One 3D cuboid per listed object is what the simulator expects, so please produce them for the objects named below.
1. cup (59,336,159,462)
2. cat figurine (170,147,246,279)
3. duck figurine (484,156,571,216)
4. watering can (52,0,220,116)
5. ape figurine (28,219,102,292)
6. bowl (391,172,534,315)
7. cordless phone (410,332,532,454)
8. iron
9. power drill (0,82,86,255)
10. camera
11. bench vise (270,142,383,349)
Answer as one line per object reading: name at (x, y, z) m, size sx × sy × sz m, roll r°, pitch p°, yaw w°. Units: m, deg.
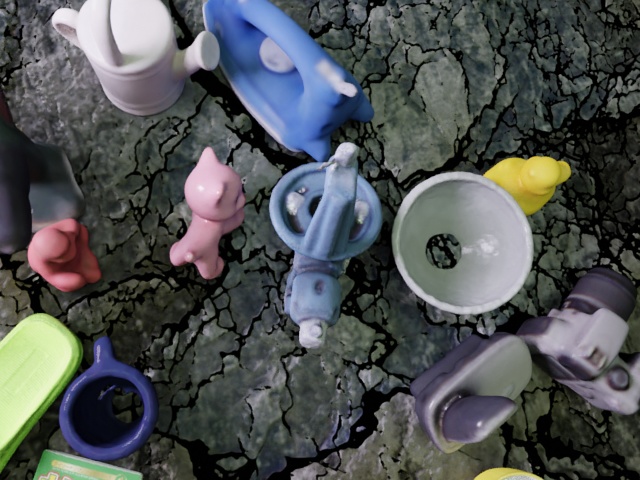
cup at (-0.209, 0.160, 0.591) m, size 0.092 × 0.095 × 0.118 m, roll -10°, pitch 80°, yaw -9°
cat figurine at (-0.122, -0.029, 0.628) m, size 0.067 × 0.117 × 0.128 m, roll 19°, pitch 77°, yaw -3°
duck figurine at (0.255, -0.073, 0.704) m, size 0.104 × 0.086 × 0.077 m, roll -12°, pitch 80°, yaw -10°
watering can at (-0.198, -0.220, 0.617) m, size 0.173 × 0.194 × 0.101 m, roll -8°, pitch 80°, yaw -9°
ape figurine at (-0.278, 0.012, 0.612) m, size 0.076 × 0.092 × 0.078 m, roll 16°, pitch 77°, yaw -4°
bowl at (0.160, 0.008, 0.681) m, size 0.167 × 0.074 × 0.167 m, roll 2°, pitch 79°, yaw -7°
cordless phone at (0.180, 0.160, 0.597) m, size 0.148 × 0.185 × 0.094 m, roll -39°, pitch 86°, yaw -13°
iron at (-0.050, -0.220, 0.664) m, size 0.258 × 0.141 × 0.119 m, roll 45°, pitch 77°, yaw 3°
power drill at (-0.306, -0.075, 0.566) m, size 0.076 × 0.208 × 0.229 m, roll -24°, pitch 83°, yaw -11°
camera at (0.330, 0.110, 0.670) m, size 0.143 × 0.100 × 0.137 m, roll 38°, pitch 77°, yaw 1°
bench vise at (0.017, 0.000, 0.589) m, size 0.121 × 0.219 × 0.207 m, roll -11°, pitch 80°, yaw -9°
